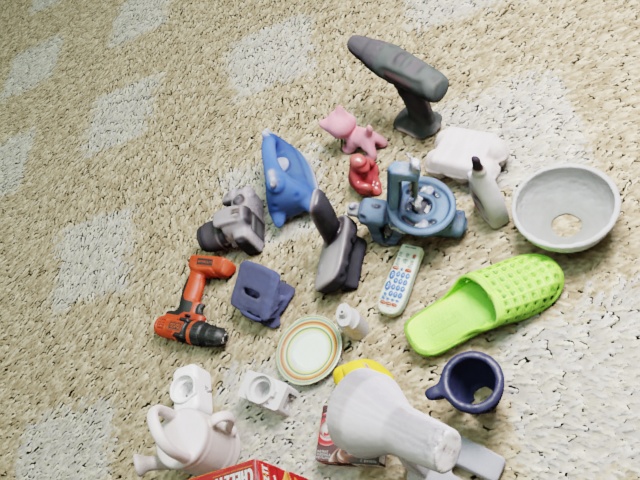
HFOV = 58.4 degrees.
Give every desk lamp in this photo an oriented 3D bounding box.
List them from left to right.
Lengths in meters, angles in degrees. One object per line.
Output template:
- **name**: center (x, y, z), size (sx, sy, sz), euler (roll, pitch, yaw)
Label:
- **desk lamp**: center (0.133, 0.279, 0.796), size (0.202, 0.214, 0.118), euler (17, 69, 34)

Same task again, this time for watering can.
- **watering can**: center (-0.227, 0.338, 0.951), size (0.100, 0.195, 0.173), euler (32, 77, 37)

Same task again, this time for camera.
- **camera**: center (-0.198, -0.037, 1.235), size (0.136, 0.101, 0.143), euler (-16, 54, 17)

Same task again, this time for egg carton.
- **egg carton**: center (0.280, -0.157, 1.093), size (0.149, 0.070, 0.107), euler (17, 69, 34)

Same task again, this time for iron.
- **iron**: center (-0.089, -0.161, 1.233), size (0.118, 0.142, 0.258), euler (-24, 52, 11)

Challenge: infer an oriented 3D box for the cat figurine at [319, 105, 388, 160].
- **cat figurine**: center (0.066, -0.236, 1.219), size (0.127, 0.118, 0.067), euler (22, 72, 35)

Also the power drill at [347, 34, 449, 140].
- **power drill**: center (0.166, -0.306, 1.155), size (0.228, 0.209, 0.076), euler (33, 78, 38)

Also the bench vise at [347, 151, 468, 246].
- **bench vise**: center (0.138, -0.059, 1.005), size (0.207, 0.220, 0.121), euler (-17, 54, 17)

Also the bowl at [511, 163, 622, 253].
- **bowl**: center (0.408, -0.041, 0.952), size (0.167, 0.075, 0.167), euler (-13, 55, 19)

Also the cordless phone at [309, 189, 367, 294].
- **cordless phone**: center (0.010, 0.004, 1.051), size (0.094, 0.186, 0.147), euler (-5, 58, 24)

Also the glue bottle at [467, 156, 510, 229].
- **glue bottle**: center (0.281, -0.090, 0.983), size (0.037, 0.174, 0.078), euler (-35, 51, 3)

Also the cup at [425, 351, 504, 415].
- **cup**: center (0.223, 0.229, 0.860), size (0.117, 0.095, 0.091), euler (-21, 53, 14)

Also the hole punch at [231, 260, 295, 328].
- **hole punch**: center (-0.118, 0.105, 1.111), size (0.108, 0.091, 0.101), euler (18, 70, 34)

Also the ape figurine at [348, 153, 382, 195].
- **ape figurine**: center (0.087, -0.139, 1.164), size (0.075, 0.092, 0.078), euler (20, 71, 35)

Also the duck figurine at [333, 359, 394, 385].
- **duck figurine**: center (0.064, 0.226, 0.947), size (0.104, 0.086, 0.077), euler (5, 63, 29)
